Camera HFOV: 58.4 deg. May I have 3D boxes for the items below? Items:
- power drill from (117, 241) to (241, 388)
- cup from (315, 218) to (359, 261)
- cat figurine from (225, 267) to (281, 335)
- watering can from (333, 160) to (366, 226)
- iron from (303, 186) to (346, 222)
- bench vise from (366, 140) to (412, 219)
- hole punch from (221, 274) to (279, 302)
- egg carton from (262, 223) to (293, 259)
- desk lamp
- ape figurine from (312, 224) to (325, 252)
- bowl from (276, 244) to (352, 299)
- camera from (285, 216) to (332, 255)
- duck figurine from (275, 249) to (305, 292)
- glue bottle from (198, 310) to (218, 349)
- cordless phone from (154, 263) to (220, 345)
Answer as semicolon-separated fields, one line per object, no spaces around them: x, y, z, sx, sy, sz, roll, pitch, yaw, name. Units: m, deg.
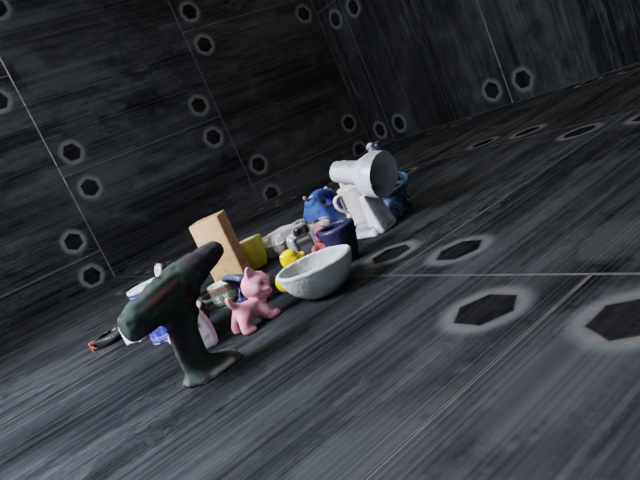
-0.226;0.137;1.006;0.230;0.208;0.075;-32;14;-38;power drill
0.043;0.009;1.357;0.117;0.095;0.092;-12;16;46;cup
-0.141;0.116;1.174;0.067;0.118;0.128;-12;16;47;cat figurine
0.106;-0.152;1.729;0.100;0.194;0.173;-15;14;38;watering can
0.019;-0.106;1.832;0.118;0.141;0.259;-18;12;26;iron
0.179;-0.176;1.622;0.121;0.220;0.207;-23;11;2;bench vise
-0.165;0.104;1.349;0.101;0.091;0.108;-31;13;-33;hole punch
-0.113;-0.001;1.801;0.107;0.069;0.151;-14;15;42;egg carton
0.119;-0.119;1.492;0.202;0.214;0.118;-11;17;48;desk lamp
0.013;0.005;1.445;0.076;0.092;0.077;-32;14;-36;ape figurine
-0.002;0.076;1.184;0.167;0.075;0.167;-23;11;5;bowl
-0.028;-0.020;1.629;0.143;0.101;0.136;-24;11;1;camera
-0.067;0.066;1.338;0.105;0.086;0.077;-31;13;-32;duck figurine
-0.273;0.147;1.152;0.078;0.173;0.037;-27;12;-15;glue bottle
-0.307;0.138;1.237;0.094;0.185;0.147;-31;13;-31;cordless phone
